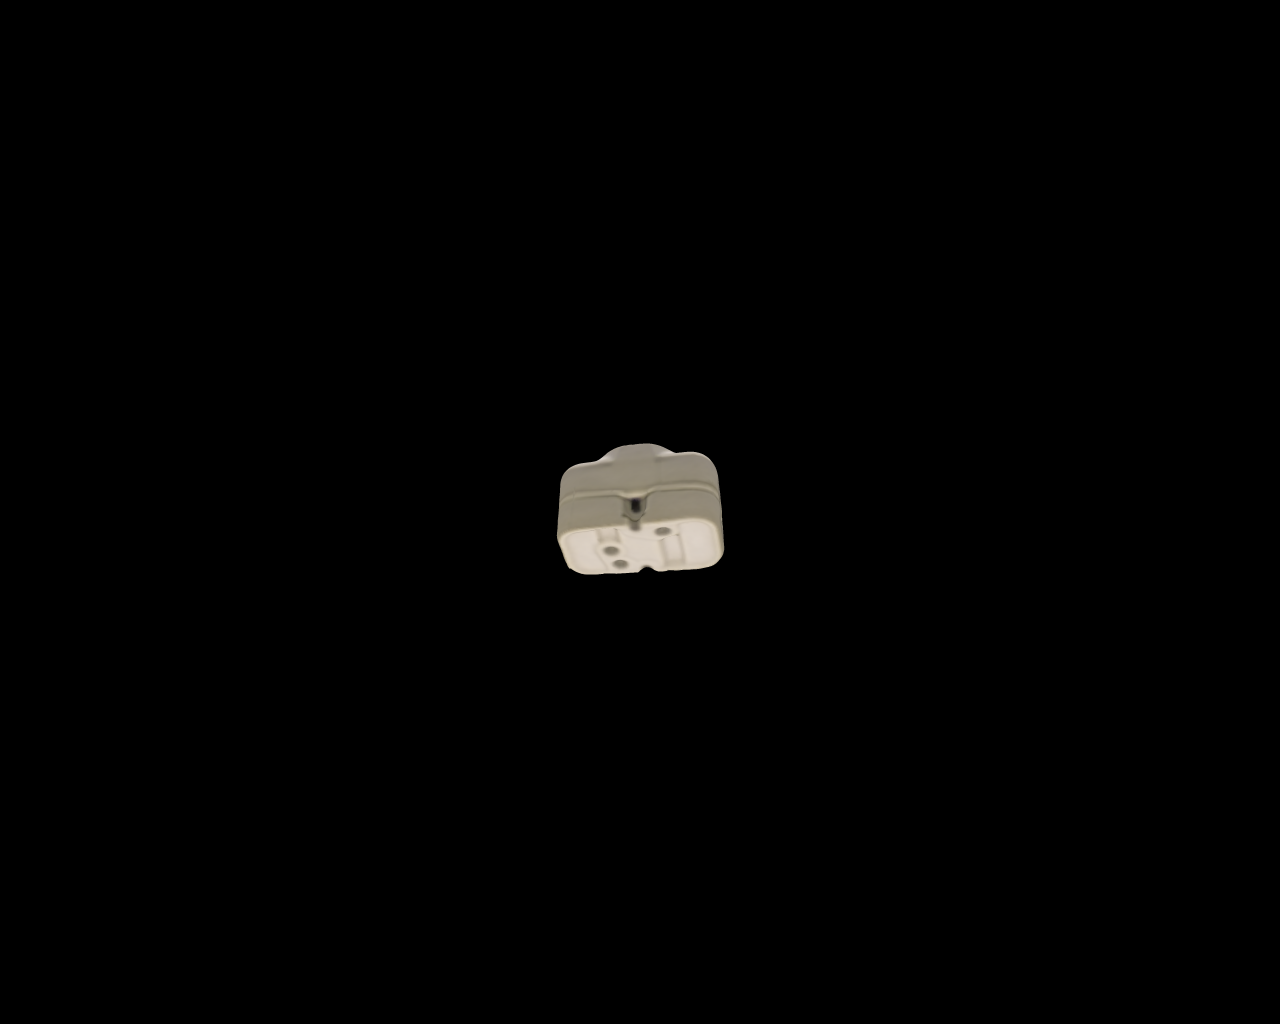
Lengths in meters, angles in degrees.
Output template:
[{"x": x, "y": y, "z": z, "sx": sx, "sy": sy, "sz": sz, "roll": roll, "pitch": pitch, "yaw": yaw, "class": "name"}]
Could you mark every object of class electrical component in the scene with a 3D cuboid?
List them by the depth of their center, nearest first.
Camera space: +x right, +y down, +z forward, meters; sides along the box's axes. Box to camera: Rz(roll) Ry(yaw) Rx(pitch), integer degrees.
[{"x": 0.001, "y": -0.003, "z": 0.650, "sx": 0.095, "sy": 0.059, "sz": 0.053, "roll": -5, "pitch": -36, "yaw": 7, "class": "electrical component"}]
